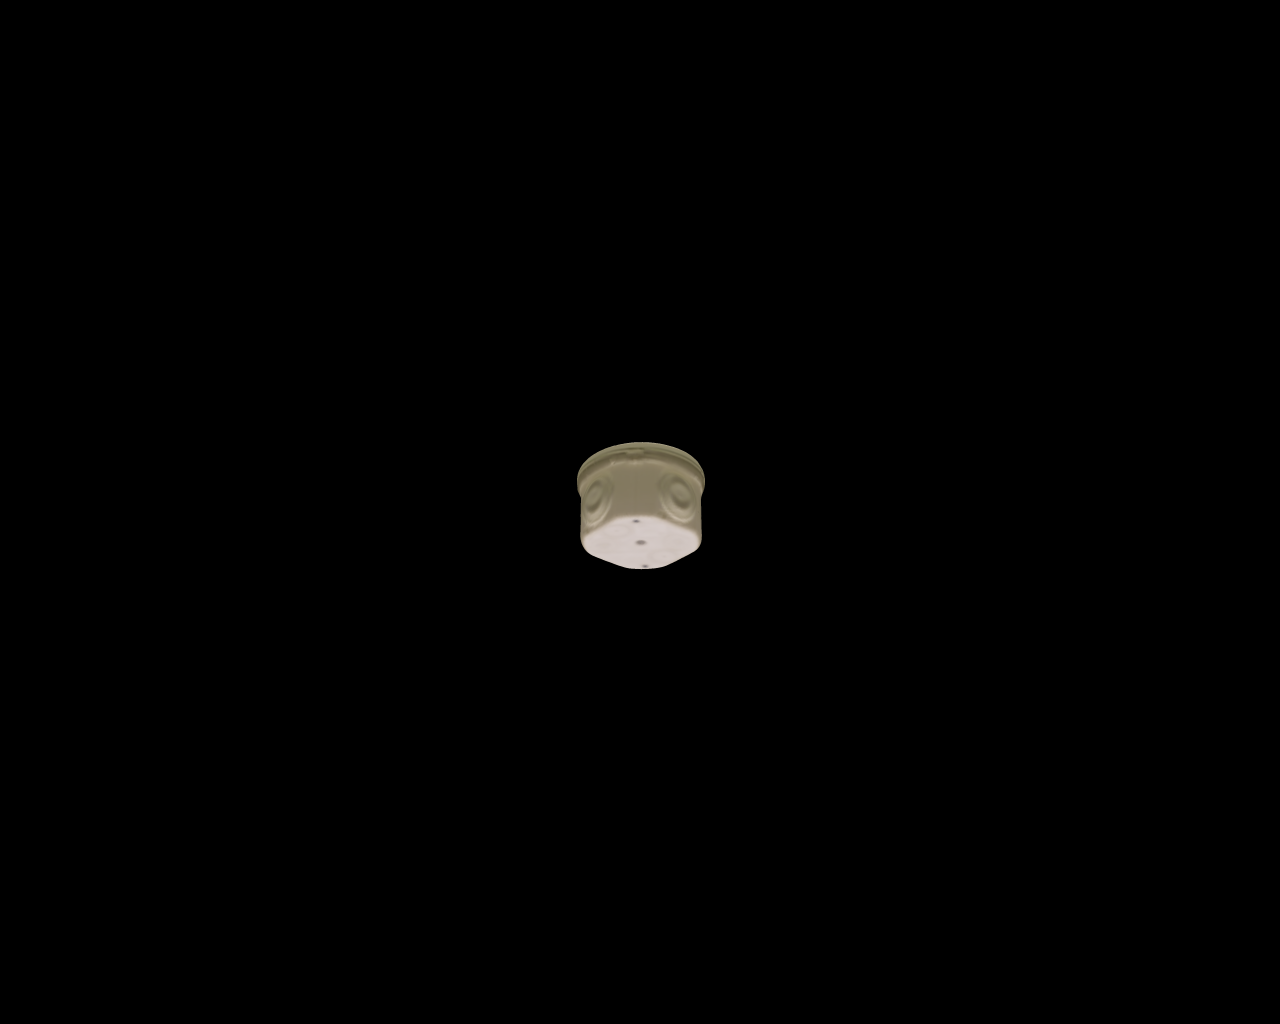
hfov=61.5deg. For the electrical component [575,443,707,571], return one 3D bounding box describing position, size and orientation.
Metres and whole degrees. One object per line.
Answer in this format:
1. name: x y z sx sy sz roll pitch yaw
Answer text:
1. electrical component: 0.001 -0.003 0.650 0.080 0.051 0.080 0 -30 0
